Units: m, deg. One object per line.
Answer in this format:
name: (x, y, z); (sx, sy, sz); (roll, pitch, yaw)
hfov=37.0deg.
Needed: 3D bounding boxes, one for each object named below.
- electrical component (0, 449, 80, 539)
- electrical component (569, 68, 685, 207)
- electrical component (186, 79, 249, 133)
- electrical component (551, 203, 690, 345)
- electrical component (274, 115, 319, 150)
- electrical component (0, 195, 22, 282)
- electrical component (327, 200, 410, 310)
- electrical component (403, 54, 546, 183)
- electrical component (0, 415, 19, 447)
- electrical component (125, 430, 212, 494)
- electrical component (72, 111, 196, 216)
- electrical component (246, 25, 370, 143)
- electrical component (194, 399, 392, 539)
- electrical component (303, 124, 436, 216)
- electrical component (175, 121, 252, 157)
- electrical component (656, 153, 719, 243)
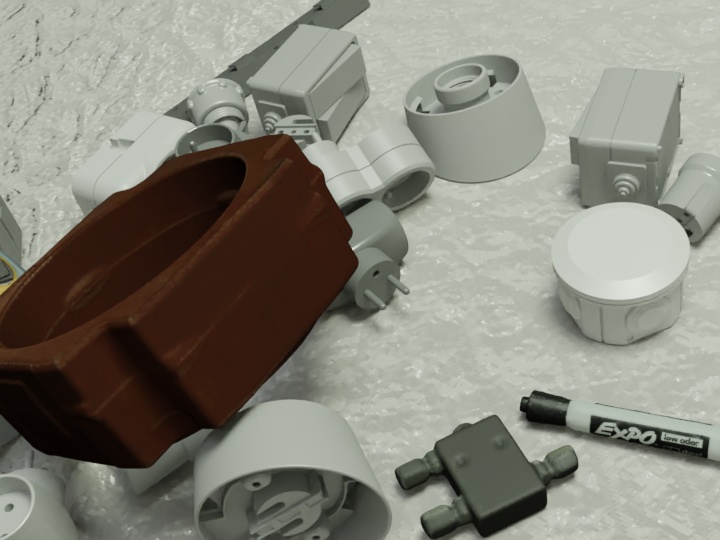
electrical component: (-0.185, 0.138, 0.600); (0.043, 0.077, 0.079); (-12, 44, 4)
electrical component: (0.178, -0.083, 0.721); (0.061, 0.061, 0.096); (9, 50, 23)
electrical component: (-0.108, -0.117, 0.849); (0.048, 0.048, 0.062); (-20, 52, -4)
electrical component: (0.158, 0.001, 0.653); (0.080, 0.051, 0.080); (-8, 45, 8)
electrical component: (-0.044, -0.086, 0.799); (0.040, 0.046, 0.040); (-8, 46, 8)
electrical component: (-0.307, -0.017, 0.795); (0.096, 0.061, 0.061); (-17, 45, 0)
electrical component: (0.000, 0.000, 0.703); (0.077, 0.044, 0.079); (-32, 48, -20)
electrical component: (0.083, -0.115, 0.795); (0.099, 0.064, 0.099); (-15, 32, 10)
electrical component: (-0.239, 0.072, 0.691); (0.047, 0.065, 0.077); (15, 29, 28)
electrical component: (-0.111, 0.100, 0.642); (0.065, 0.044, 0.044); (-23, 45, -14)
electrical component: (-0.161, -0.071, 0.812); (0.059, 0.053, 0.095); (17, 54, 29)
electrical component: (-0.039, -0.136, 0.834); (0.061, 0.061, 0.096); (16, 53, 28)
electrical component: (-0.039, 0.118, 0.565); (0.099, 0.099, 0.064); (-19, 39, -2)
electrical component: (-0.024, -0.065, 0.753); (0.138, 0.052, 0.073); (-27, 66, -10)
electrical component: (-0.095, -0.075, 0.780); (0.043, 0.077, 0.079); (4, 48, 20)
electrical component: (0.216, -0.046, 0.691); (0.040, 0.040, 0.046); (27, 65, 35)
